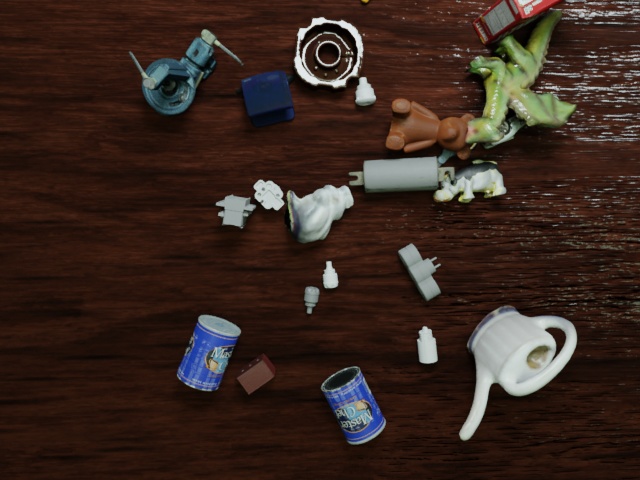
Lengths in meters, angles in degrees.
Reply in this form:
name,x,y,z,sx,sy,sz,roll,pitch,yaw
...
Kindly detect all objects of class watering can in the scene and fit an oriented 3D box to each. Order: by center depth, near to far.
name,x,y,z,sx,sy,sz,roll,pitch,yaw
watering can,0.409,0.279,1.168,0.348,0.227,0.103,-39,112,0

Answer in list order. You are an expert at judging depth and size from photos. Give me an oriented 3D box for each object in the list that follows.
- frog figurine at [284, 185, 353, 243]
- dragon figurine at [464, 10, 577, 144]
name,x,y,z,sx,sy,sz,roll,pitch,yaw
frog figurine,0.004,-0.060,1.188,0.160,0.125,0.134,-6,126,-11
dragon figurine,0.475,-0.354,1.170,0.413,0.121,0.244,-34,82,-11
